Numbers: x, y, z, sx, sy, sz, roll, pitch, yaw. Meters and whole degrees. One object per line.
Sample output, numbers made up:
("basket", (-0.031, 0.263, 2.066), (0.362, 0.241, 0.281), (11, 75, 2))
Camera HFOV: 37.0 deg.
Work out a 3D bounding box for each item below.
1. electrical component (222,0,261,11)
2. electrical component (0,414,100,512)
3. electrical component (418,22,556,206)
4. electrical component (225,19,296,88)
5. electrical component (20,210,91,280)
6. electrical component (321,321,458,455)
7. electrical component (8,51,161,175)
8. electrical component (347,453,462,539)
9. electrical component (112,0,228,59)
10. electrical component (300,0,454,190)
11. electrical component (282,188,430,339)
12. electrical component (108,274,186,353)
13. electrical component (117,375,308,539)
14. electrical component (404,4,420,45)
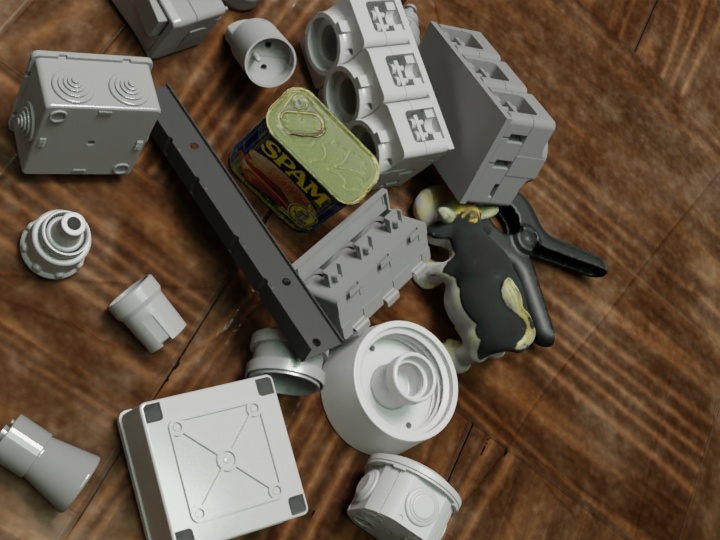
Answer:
("electrical component", (-0.096, -0.254, 0.925), (0.045, 0.055, 0.045), (11, 68, -28))
("electrical component", (-0.215, 0.127, 0.725), (0.065, 0.044, 0.044), (36, 58, -10))
("electrical component", (0.099, -0.136, 0.943), (0.062, 0.089, 0.150), (3, 41, -32))
("electrical component", (-0.085, -0.187, 0.903), (0.043, 0.043, 0.081), (13, 23, -27))
("electrical component", (-0.213, -0.023, 0.767), (0.048, 0.062, 0.048), (11, 68, -28))
("electrical component", (0.029, 0.093, 0.873), (0.108, 0.060, 0.108), (11, 68, -28))
("electrical component", (-0.201, -0.111, 0.785), (0.100, 0.099, 0.048), (-3, 62, -32))
("electrical component", (0.034, 0.181, 0.833), (0.080, 0.080, 0.051), (38, 62, -15))
("electrical component", (-0.164, -0.229, 0.870), (0.061, 0.062, 0.096), (-29, 89, -35))
("electrical component", (0.009, -0.152, 0.931), (0.062, 0.089, 0.150), (-14, 80, -34))
("electrical component", (0.000, 0.000, 0.879), (0.121, 0.063, 0.078), (-42, 136, -35))
("electrical component", (-0.156, 0.033, 0.795), (0.046, 0.040, 0.040), (52, 55, -12))
("electrical component", (-0.106, 0.141, 0.776), (0.109, 0.056, 0.108), (-10, 78, -33))
("electrical component", (0.037, -0.215, 1.000), (0.040, 0.040, 0.078), (30, 60, -19))
